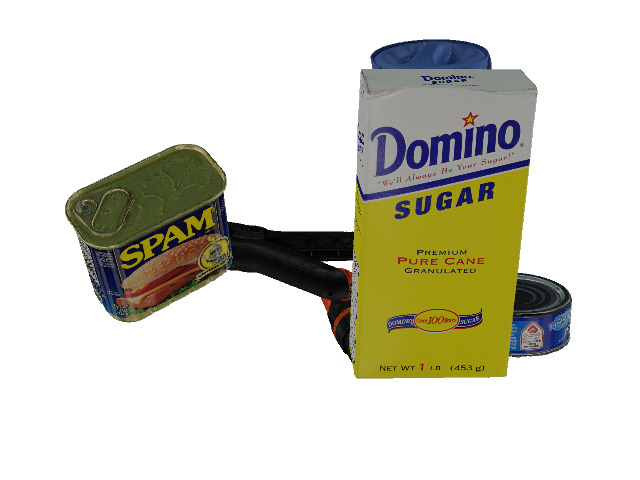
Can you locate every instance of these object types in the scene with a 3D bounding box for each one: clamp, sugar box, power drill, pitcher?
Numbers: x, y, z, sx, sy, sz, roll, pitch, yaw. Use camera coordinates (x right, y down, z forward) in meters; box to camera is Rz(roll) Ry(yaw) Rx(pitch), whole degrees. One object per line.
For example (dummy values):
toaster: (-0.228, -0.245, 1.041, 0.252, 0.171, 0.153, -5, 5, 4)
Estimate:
clamp: (-0.056, 0.010, 0.900, 0.210, 0.036, 0.164, 7, 12, 5)
sugar box: (0.066, -0.007, 0.605, 0.093, 0.176, 0.048, -1, 26, -4)
power drill: (0.102, 0.076, 1.130, 0.187, 0.057, 0.184, -6, 28, -11)
pitcher: (0.138, -0.112, 1.263, 0.149, 0.243, 0.145, -4, 25, 0)

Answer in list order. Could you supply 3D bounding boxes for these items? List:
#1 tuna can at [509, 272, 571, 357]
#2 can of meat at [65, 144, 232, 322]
tuna can: (0.143, 0.053, 0.792, 0.086, 0.034, 0.086, 0, 19, 0)
can of meat: (-0.109, -0.003, 0.710, 0.102, 0.084, 0.057, -28, 54, -20)
